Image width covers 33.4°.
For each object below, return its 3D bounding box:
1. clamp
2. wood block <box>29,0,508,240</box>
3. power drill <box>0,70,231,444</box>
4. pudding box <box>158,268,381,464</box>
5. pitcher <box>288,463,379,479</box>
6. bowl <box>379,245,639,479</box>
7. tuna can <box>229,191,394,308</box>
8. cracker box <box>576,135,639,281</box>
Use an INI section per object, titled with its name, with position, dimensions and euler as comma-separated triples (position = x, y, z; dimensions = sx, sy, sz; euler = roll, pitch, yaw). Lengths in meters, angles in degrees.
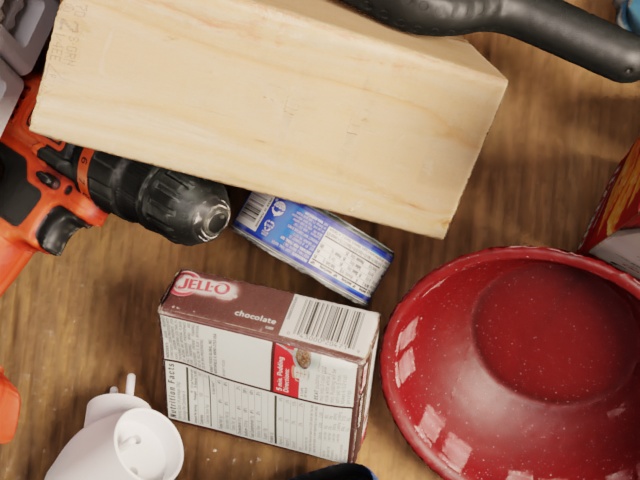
[clamp]
position = 0.081, -0.136, 0.546
dimensions = 0.171, 0.120, 0.039
euler = 12, 128, -10
[wood block]
position = -0.028, -0.079, 0.529
dimensions = 0.206, 0.091, 0.090
euler = 14, 111, -15
[power drill]
position = -0.150, 0.012, 0.575
dimensions = 0.185, 0.057, 0.187
euler = 30, 85, 38
[pudding box]
position = -0.028, 0.069, 0.570
dimensions = 0.113, 0.090, 0.039
euler = 14, 44, 11
[pitcher]
position = -0.065, 0.207, 0.534
dimensions = 0.243, 0.149, 0.145
euler = -22, 74, 24
[bowl]
position = 0.114, 0.063, 0.543
dimensions = 0.162, 0.055, 0.162
euler = 10, 120, 17
[tuna can]
position = -0.004, 0.001, 0.570
dimensions = 0.086, 0.086, 0.034
euler = 30, 89, 9
[cracker box]
position = 0.210, 0.006, 0.471
dimensions = 0.164, 0.213, 0.072
euler = 26, 89, 9
